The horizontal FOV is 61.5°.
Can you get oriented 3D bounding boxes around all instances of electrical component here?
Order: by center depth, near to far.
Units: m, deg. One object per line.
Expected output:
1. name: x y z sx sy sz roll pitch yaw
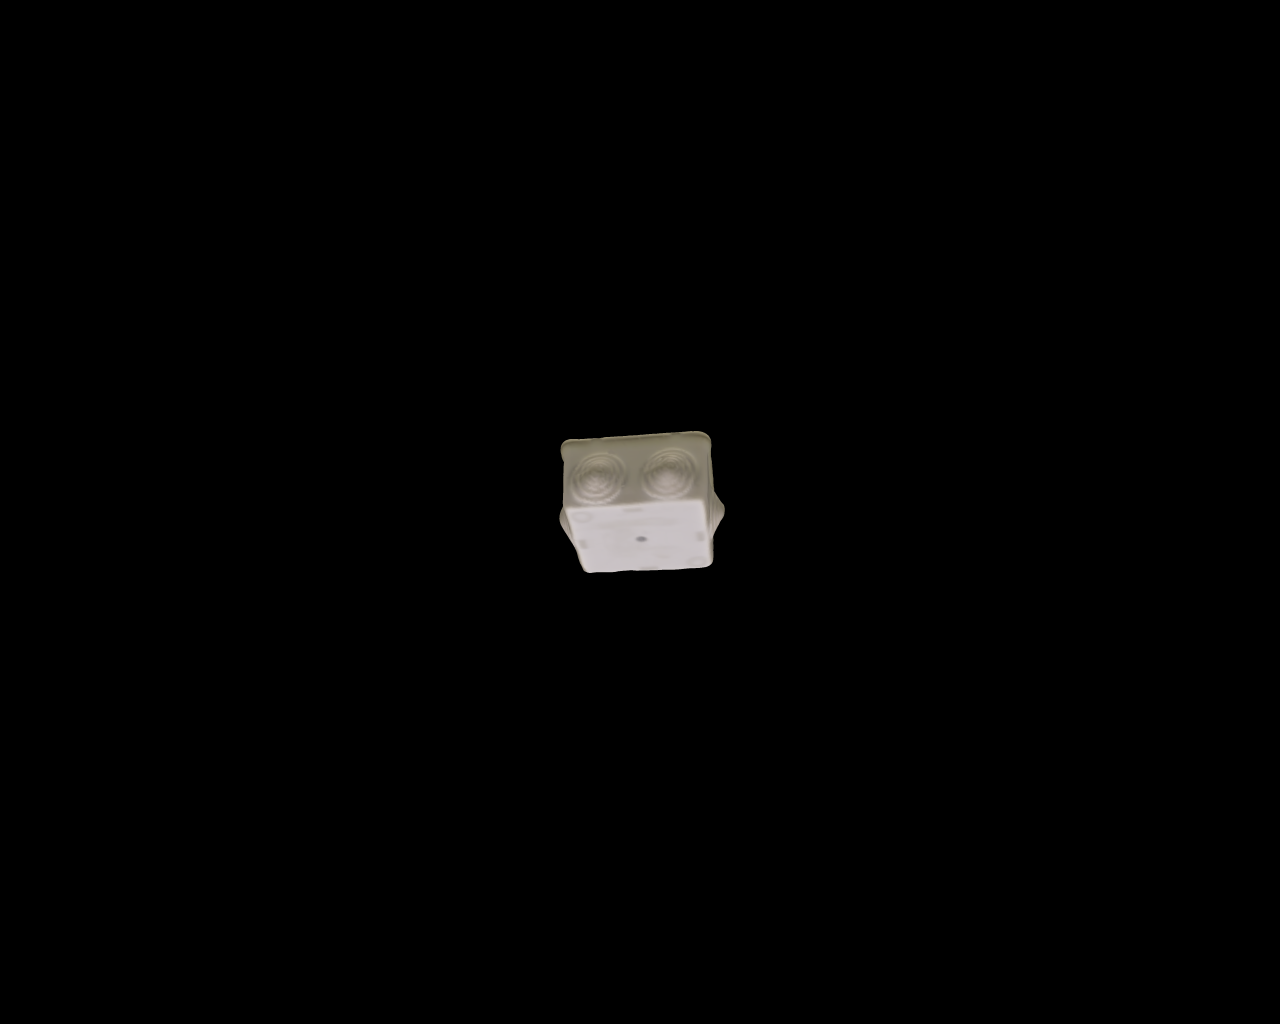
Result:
1. electrical component: 0.001 -0.003 0.650 0.100 0.048 0.099 -3 -32 5
